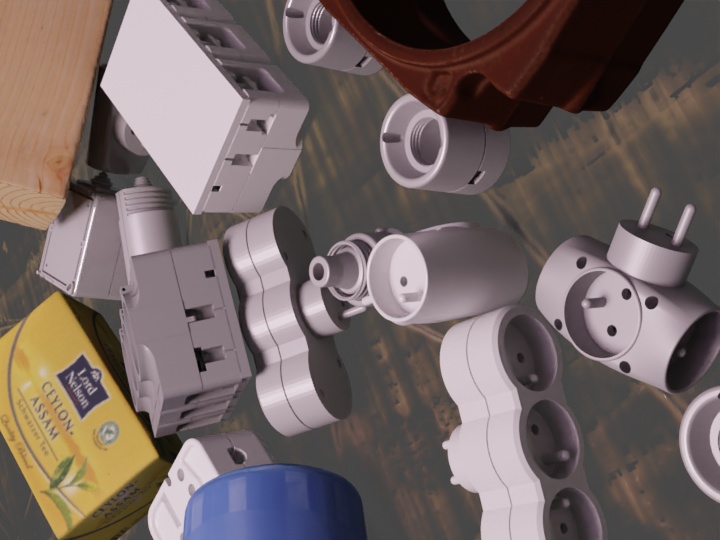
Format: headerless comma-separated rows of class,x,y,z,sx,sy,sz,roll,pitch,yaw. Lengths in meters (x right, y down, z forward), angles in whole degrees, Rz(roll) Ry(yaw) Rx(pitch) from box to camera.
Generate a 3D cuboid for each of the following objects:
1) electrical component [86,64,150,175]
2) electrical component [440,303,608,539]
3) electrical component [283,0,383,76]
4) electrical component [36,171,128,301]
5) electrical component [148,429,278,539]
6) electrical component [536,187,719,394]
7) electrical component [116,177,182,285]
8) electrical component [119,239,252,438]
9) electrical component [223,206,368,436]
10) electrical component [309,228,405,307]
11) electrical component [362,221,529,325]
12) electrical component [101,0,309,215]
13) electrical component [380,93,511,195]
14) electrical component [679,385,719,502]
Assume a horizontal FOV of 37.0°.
electrical component,-0.172,-0.109,0.811,0.079,0.043,0.077,28,112,43
electrical component,0.070,0.093,0.549,0.074,0.052,0.138,-24,74,46
electrical component,-0.012,-0.144,0.631,0.055,0.047,0.055,3,94,48
electrical component,-0.203,-0.030,0.843,0.062,0.061,0.096,23,101,45
electrical component,-0.095,0.155,0.729,0.053,0.059,0.095,53,128,32
electrical component,0.128,0.003,0.487,0.077,0.044,0.079,35,117,41
electrical component,-0.156,-0.029,0.799,0.043,0.043,0.081,-20,78,47
electrical component,-0.120,0.050,0.704,0.150,0.062,0.089,125,131,-68
electrical component,-0.030,0.025,0.658,0.074,0.052,0.138,-21,75,21
electrical component,0.000,0.000,0.614,0.048,0.062,0.048,3,94,48
electrical component,0.034,0.007,0.566,0.079,0.077,0.044,-22,76,46
electrical component,-0.105,-0.117,0.723,0.150,0.062,0.089,51,126,33
electrical component,0.044,-0.068,0.573,0.055,0.047,0.055,3,94,48
electrical component,0.166,0.070,0.445,0.055,0.047,0.055,3,94,48
